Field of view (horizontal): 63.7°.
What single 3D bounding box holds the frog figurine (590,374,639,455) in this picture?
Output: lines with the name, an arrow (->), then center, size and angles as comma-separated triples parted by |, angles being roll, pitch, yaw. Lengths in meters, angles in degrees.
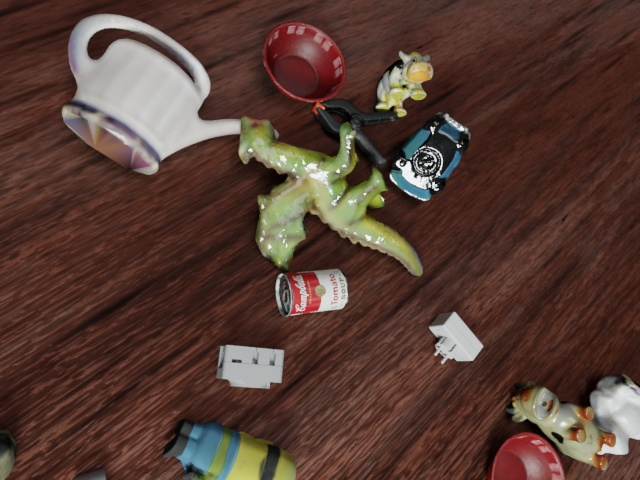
frog figurine -> 0.578, 0.349, 1.005 | 0.136, 0.124, 0.158 | 32, 102, -21

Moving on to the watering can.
watering can -> -0.237, -0.197, 0.803 | 0.344, 0.103, 0.228 | 34, 65, -21

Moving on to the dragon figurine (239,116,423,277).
dragon figurine -> 0.003, -0.044, 0.874 | 0.244, 0.122, 0.407 | -34, 103, -10
